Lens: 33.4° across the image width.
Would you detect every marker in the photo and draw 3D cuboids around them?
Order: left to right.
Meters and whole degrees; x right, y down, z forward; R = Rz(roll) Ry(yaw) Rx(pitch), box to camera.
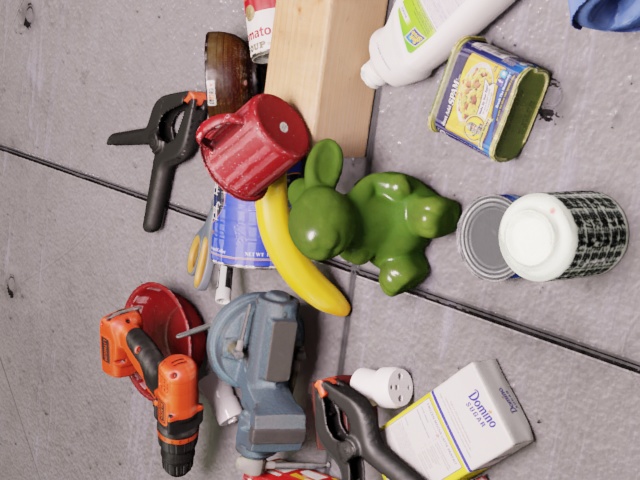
[{"bbox_3d":[-0.115,0.023,1.326,0.020,0.020,0.121,-30,47,43],"label":"marker"}]

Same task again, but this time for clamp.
[{"bbox_3d":[-0.209,-0.119,1.432,0.210,0.036,0.164,-38,67,40],"label":"clamp"},{"bbox_3d":[0.036,0.230,1.132,0.120,0.039,0.171,-48,59,26],"label":"clamp"}]

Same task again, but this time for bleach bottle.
[{"bbox_3d":[0.122,-0.240,1.063,0.251,0.067,0.102,-40,61,43],"label":"bleach bottle"}]

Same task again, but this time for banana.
[{"bbox_3d":[-0.026,0.004,1.192,0.037,0.069,0.198,-146,36,-78],"label":"banana"}]

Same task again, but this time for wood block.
[{"bbox_3d":[0.004,-0.199,1.167,0.090,0.090,0.206,20,107,44],"label":"wood block"}]

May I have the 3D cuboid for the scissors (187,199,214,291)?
[{"bbox_3d":[-0.141,-0.034,1.379,0.096,0.016,0.202,-5,74,66],"label":"scissors"}]

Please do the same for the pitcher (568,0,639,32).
[{"bbox_3d":[0.252,-0.306,0.878,0.149,0.145,0.243,-15,77,14],"label":"pitcher"}]

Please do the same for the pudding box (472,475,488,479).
[{"bbox_3d":[0.144,0.305,1.094,0.114,0.039,0.090,-42,63,37],"label":"pudding box"}]

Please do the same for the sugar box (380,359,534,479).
[{"bbox_3d":[0.131,0.203,1.096,0.176,0.048,0.093,-41,63,36],"label":"sugar box"}]

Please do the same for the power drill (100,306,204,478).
[{"bbox_3d":[-0.211,0.186,1.349,0.188,0.057,0.184,39,134,40],"label":"power drill"}]

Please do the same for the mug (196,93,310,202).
[{"bbox_3d":[-0.073,-0.103,1.109,0.082,0.117,0.093,-36,49,35],"label":"mug"}]

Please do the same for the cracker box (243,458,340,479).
[{"bbox_3d":[-0.018,0.381,1.243,0.164,0.071,0.214,7,99,46],"label":"cracker box"}]

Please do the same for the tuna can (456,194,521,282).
[{"bbox_3d":[0.177,-0.002,1.041,0.086,0.033,0.086,4,95,46],"label":"tuna can"}]

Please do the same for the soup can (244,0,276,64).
[{"bbox_3d":[-0.053,-0.262,1.239,0.069,0.068,0.102,-9,87,46],"label":"soup can"}]

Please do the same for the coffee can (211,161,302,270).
[{"bbox_3d":[-0.074,-0.043,1.250,0.103,0.102,0.140,11,101,45],"label":"coffee can"}]

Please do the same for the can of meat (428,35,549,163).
[{"bbox_3d":[0.163,-0.135,1.031,0.084,0.057,0.102,35,117,37],"label":"can of meat"}]

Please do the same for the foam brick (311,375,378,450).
[{"bbox_3d":[0.029,0.193,1.196,0.053,0.051,0.078,-8,86,45],"label":"foam brick"}]

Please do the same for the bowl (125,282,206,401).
[{"bbox_3d":[-0.201,0.134,1.427,0.162,0.055,0.162,4,96,46],"label":"bowl"}]
